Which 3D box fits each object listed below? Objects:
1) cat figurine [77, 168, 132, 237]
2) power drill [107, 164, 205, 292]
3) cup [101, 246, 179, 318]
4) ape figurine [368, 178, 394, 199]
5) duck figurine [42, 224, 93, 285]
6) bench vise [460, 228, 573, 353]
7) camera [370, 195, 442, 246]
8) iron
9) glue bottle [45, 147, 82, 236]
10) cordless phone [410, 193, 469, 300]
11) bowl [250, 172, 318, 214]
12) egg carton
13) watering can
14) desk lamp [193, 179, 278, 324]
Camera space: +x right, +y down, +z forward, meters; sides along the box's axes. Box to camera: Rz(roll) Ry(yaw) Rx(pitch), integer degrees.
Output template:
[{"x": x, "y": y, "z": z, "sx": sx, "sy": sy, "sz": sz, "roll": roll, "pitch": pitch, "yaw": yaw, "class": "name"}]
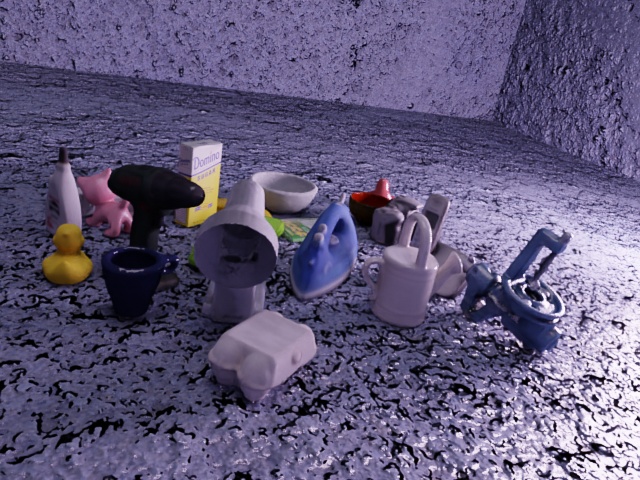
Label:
[{"x": -0.421, "y": -0.081, "z": 1.132, "sx": 0.127, "sy": 0.118, "sz": 0.067, "roll": 23, "pitch": 25, "yaw": 26, "class": "cat figurine"}, {"x": -0.275, "y": -0.027, "z": 0.953, "sx": 0.228, "sy": 0.208, "sz": 0.076, "roll": 27, "pitch": 27, "yaw": 34, "class": "power drill"}, {"x": -0.275, "y": 0.067, "z": 0.879, "sx": 0.118, "sy": 0.095, "sz": 0.091, "roll": -8, "pitch": 29, "yaw": -38, "class": "cup"}, {"x": 0.165, "y": -0.121, "z": 1.538, "sx": 0.077, "sy": 0.092, "sz": 0.076, "roll": 18, "pitch": 24, "yaw": 17, "class": "ape figurine"}, {"x": -0.415, "y": 0.017, "z": 0.943, "sx": 0.078, "sy": 0.086, "sz": 0.104, "roll": 4, "pitch": 24, "yaw": -17, "class": "duck figurine"}, {"x": 0.342, "y": 0.066, "z": 1.008, "sx": 0.206, "sy": 0.220, "sz": 0.122, "roll": 21, "pitch": 24, "yaw": 22, "class": "bench vise"}, {"x": 0.212, "y": -0.040, "z": 1.357, "sx": 0.136, "sy": 0.101, "sz": 0.144, "roll": 25, "pitch": 26, "yaw": 31, "class": "camera"}, {"x": 0.010, "y": 0.004, "z": 1.103, "sx": 0.118, "sy": 0.141, "sz": 0.258, "roll": 15, "pitch": 23, "yaw": 8, "class": "iron"}, {"x": -0.472, "y": -0.087, "z": 1.050, "sx": 0.078, "sy": 0.173, "sz": 0.037, "roll": 24, "pitch": 26, "yaw": 28, "class": "glue bottle"}, {"x": 0.242, "y": 0.011, "z": 1.137, "sx": 0.147, "sy": 0.185, "sz": 0.094, "roll": 27, "pitch": 27, "yaw": 34, "class": "cordless phone"}, {"x": -0.094, "y": -0.108, "z": 1.408, "sx": 0.167, "sy": 0.075, "sz": 0.167, "roll": 10, "pitch": 22, "yaw": -4, "class": "bowl"}, {"x": -0.076, "y": 0.157, "z": 0.793, "sx": 0.107, "sy": 0.069, "sz": 0.151, "roll": 21, "pitch": 25, "yaw": 23, "class": "egg carton"}, {"x": 0.163, "y": 0.045, "z": 1.007, "sx": 0.173, "sy": 0.194, "sz": 0.100, "roll": -5, "pitch": 27, "yaw": -34, "class": "watering can"}, {"x": -0.129, "y": 0.024, "z": 0.894, "sx": 0.118, "sy": 0.213, "sz": 0.203, "roll": 8, "pitch": 23, "yaw": -7, "class": "desk lamp"}]
